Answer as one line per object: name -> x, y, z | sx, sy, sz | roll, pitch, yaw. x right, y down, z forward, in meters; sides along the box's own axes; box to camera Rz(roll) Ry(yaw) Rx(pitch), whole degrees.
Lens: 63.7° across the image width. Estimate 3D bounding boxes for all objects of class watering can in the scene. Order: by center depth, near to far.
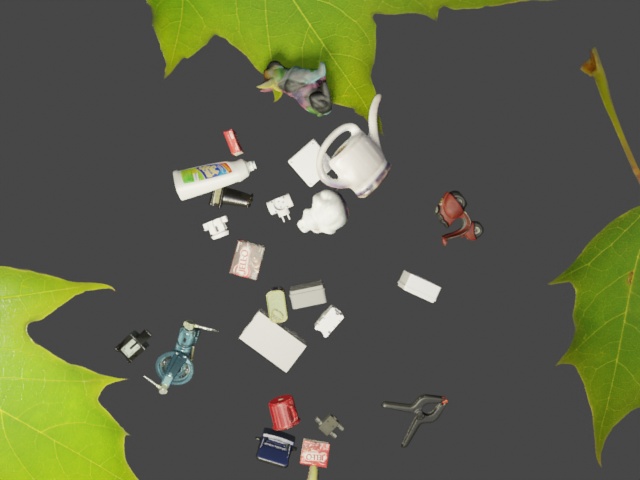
watering can -> 0.139, -0.279, 1.601 | 0.222, 0.104, 0.352 | 47, 71, -15

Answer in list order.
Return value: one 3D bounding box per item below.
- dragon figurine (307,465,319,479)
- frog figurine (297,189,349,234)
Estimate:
dragon figurine -> -0.110, 0.938, 1.669 | 0.242, 0.121, 0.415 | -4, 77, 5
frog figurine -> 0.005, -0.081, 1.609 | 0.160, 0.124, 0.135 | -21, 114, -11
